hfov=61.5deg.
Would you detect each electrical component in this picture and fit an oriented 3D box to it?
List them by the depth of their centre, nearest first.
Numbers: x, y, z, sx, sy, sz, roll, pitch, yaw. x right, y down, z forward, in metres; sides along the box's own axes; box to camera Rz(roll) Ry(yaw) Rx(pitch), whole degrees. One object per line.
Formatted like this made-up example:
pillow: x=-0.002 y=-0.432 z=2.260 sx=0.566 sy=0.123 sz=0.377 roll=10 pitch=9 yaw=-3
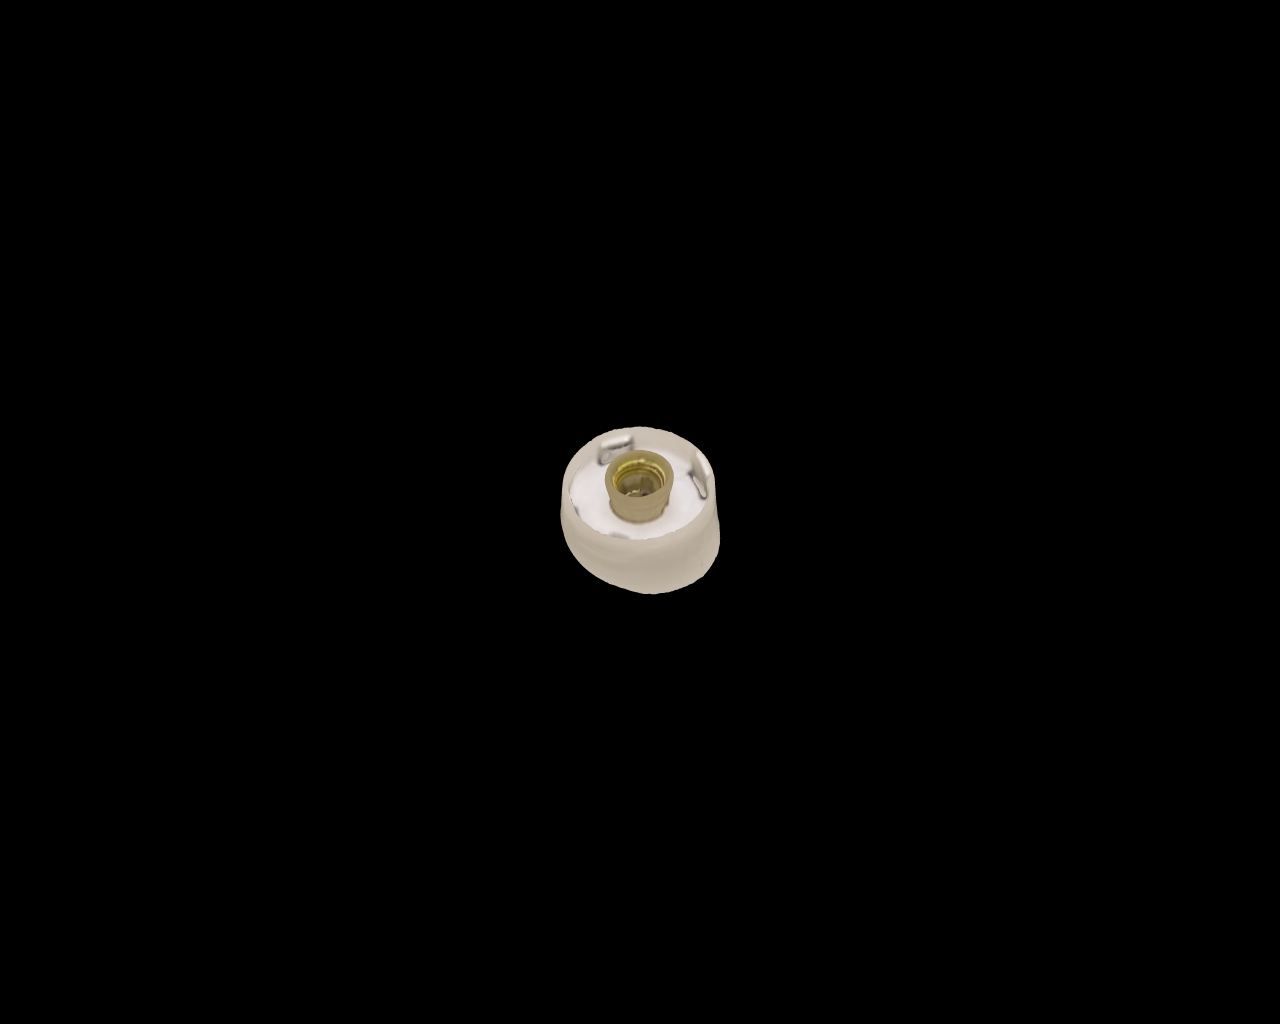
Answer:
electrical component: x=0.001 y=-0.003 z=0.650 sx=0.099 sy=0.099 sz=0.064 roll=0 pitch=-40 yaw=0
